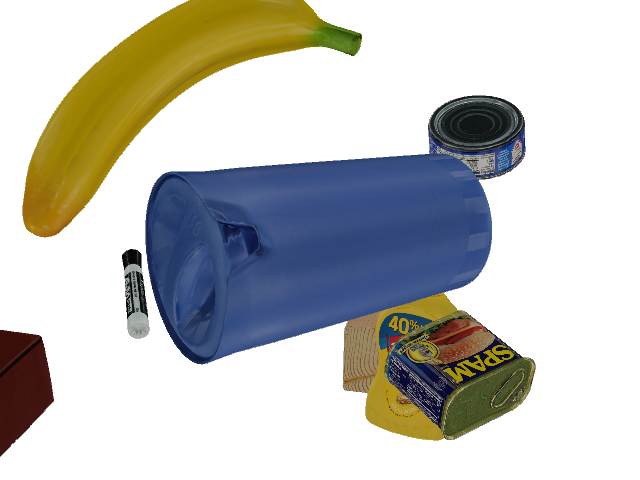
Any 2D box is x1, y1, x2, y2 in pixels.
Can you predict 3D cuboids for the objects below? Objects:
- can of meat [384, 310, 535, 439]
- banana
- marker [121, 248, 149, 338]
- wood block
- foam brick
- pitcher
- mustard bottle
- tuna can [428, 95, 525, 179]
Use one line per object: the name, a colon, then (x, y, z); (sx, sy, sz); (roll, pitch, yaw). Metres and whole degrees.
can of meat: (0.118, 0.112, 0.917); (0.101, 0.057, 0.084); (-19, 41, -31)
banana: (-0.073, -0.077, 0.521); (0.197, 0.070, 0.037); (-35, -30, -21)
marker: (-0.171, 0.046, 0.982); (0.020, 0.020, 0.121); (0, 33, -14)
wood block: (0.091, 0.116, 1.391); (0.091, 0.090, 0.206); (5, 19, 10)
foam brick: (-0.216, 0.098, 0.680); (0.053, 0.051, 0.078); (6, 29, 22)
pitcher: (-0.002, 0.004, 0.793); (0.242, 0.145, 0.149); (-10, 35, -30)
mustard bottle: (0.106, 0.114, 1.153); (0.096, 0.192, 0.058); (12, 14, 24)
tuna can: (0.138, -0.093, 0.946); (0.086, 0.034, 0.086); (-6, 41, 5)
